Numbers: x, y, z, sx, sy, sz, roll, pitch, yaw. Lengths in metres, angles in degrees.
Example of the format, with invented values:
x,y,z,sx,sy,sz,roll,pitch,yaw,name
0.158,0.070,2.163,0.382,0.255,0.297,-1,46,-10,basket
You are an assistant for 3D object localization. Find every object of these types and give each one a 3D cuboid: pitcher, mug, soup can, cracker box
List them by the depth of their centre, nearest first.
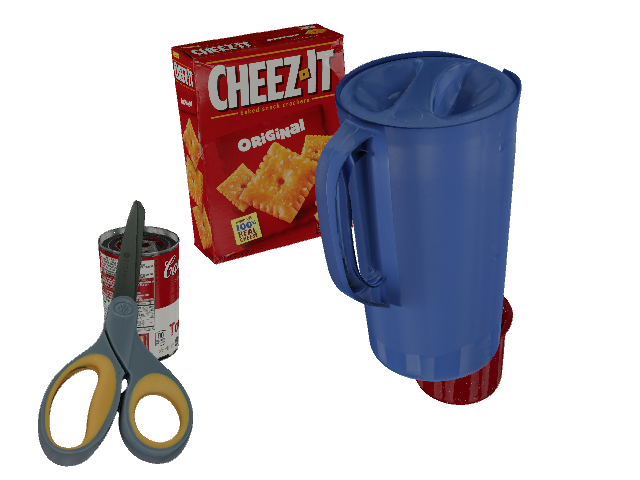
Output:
x,y,z,sx,sy,sz,roll,pitch,yaw,name
0.077,-0.010,0.818,0.149,0.243,0.145,-3,32,3,pitcher
-0.155,0.046,0.915,0.068,0.102,0.068,2,20,-1,soup can
0.126,0.087,0.981,0.093,0.081,0.117,-2,39,3,mug
-0.054,-0.099,1.086,0.164,0.214,0.072,-14,26,-23,cracker box

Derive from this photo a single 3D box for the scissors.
x,y,z,sx,sy,sz,roll,pitch,yaw,name
-0.106,0.058,0.658,0.096,0.201,0.016,20,-43,0,scissors
